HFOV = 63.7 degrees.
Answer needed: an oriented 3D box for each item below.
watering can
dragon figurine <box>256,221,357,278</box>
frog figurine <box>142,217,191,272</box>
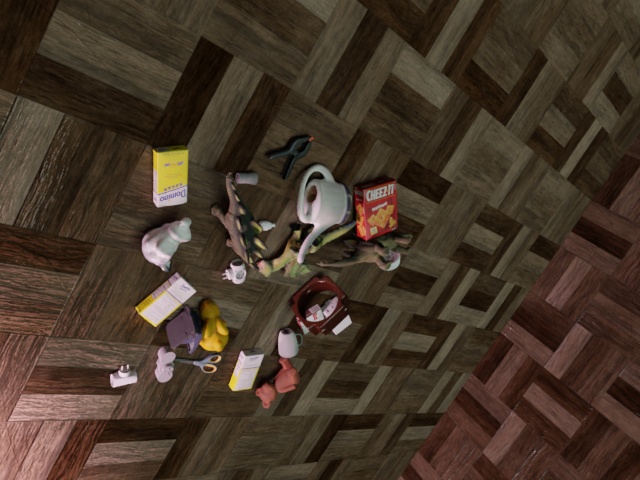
[{"bbox_3d":[0.006,-0.092,1.828,0.224,0.104,0.347,3,91,-40],"label":"watering can"},{"bbox_3d":[-0.053,0.047,1.947,0.412,0.124,0.237,-11,143,-30],"label":"dragon figurine"},{"bbox_3d":[-0.456,-0.004,1.537,0.122,0.141,0.156,28,122,-17],"label":"frog figurine"}]
